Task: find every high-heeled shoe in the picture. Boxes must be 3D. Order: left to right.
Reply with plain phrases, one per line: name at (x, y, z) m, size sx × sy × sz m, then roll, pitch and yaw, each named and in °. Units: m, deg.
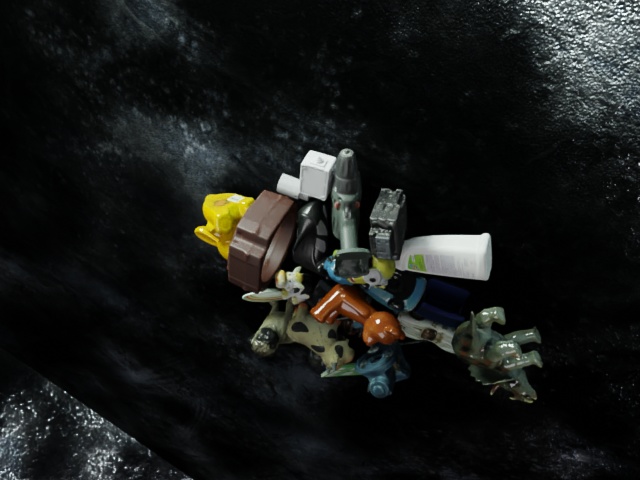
high-heeled shoe at (-0.003, -0.004, 1.284) m, size 0.086 × 0.145 × 0.248 m, roll 24°, pitch 169°, yaw 23°

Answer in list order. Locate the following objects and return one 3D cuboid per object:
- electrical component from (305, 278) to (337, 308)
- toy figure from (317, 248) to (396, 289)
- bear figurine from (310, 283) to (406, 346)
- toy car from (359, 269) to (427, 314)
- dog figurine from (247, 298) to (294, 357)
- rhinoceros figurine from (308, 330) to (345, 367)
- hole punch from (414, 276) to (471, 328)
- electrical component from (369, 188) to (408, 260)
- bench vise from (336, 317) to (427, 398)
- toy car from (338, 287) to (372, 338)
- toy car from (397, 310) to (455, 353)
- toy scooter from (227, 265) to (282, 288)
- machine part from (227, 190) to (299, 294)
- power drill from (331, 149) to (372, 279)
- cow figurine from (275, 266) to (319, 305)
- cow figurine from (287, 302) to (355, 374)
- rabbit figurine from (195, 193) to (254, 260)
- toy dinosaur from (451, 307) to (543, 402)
electrical component at (0.025, 0.121, 1.341) m, size 0.048 × 0.075 × 0.119 m, roll 42°, pitch 112°, yaw 22°
toy figure at (0.081, 0.058, 1.202) m, size 0.180 × 0.089 × 0.082 m, roll 3°, pitch 174°, yaw 39°
bear figurine at (0.095, 0.192, 1.259) m, size 0.196 × 0.132 × 0.120 m, roll 44°, pitch -176°, yaw 17°
toy car at (0.163, 0.112, 1.270) m, size 0.162 × 0.109 × 0.102 m, roll 24°, pitch 156°, yaw 16°
dog figurine at (-0.105, 0.268, 1.488) m, size 0.172 × 0.190 × 0.121 m, roll 43°, pitch 135°, yaw -20°
rhinoceros figurine at (0.016, 0.309, 1.528) m, size 0.073 × 0.112 × 0.190 m, roll 34°, pitch 145°, yaw -5°
hole punch at (0.285, 0.162, 1.270) m, size 0.142 × 0.092 × 0.115 m, roll 18°, pitch 141°, yaw 4°
electrical component at (0.143, -0.025, 1.117) m, size 0.058 × 0.134 × 0.114 m, roll 4°, pitch 134°, yaw 20°
bench vise at (0.151, 0.274, 1.375) m, size 0.129 × 0.223 × 0.240 m, roll -22°, pitch 103°, yaw 38°
toy car at (0.083, 0.197, 1.429) m, size 0.089 × 0.053 × 0.202 m, roll 15°, pitch 136°, yaw 7°
toy car at (0.291, 0.231, 1.355) m, size 0.202 × 0.056 × 0.073 m, roll 20°, pitch 137°, yaw 8°
toy scooter at (-0.174, 0.072, 1.407) m, size 0.135 × 0.075 × 0.183 m, roll 21°, pitch 148°, yaw -6°
machine part at (-0.131, 0.003, 1.228) m, size 0.087 × 0.201 × 0.200 m, roll 22°, pitch 140°, yaw 8°
power drill at (0.056, -0.040, 1.097) m, size 0.086 × 0.207 × 0.231 m, roll -7°, pitch 146°, yaw -5°
cow figurine at (-0.050, 0.112, 1.357) m, size 0.098 × 0.068 × 0.167 m, roll -11°, pitch 160°, yaw 14°
cow figurine at (0.004, 0.261, 1.395) m, size 0.195 × 0.127 × 0.085 m, roll 29°, pitch 154°, yaw -7°
rabbit figurine at (-0.230, -0.019, 1.305) m, size 0.163 × 0.122 × 0.173 m, roll 10°, pitch 127°, yaw 35°
toy dinosaur at (0.377, 0.246, 1.223) m, size 0.192 × 0.131 × 0.404 m, roll -31°, pitch 131°, yaw 33°
